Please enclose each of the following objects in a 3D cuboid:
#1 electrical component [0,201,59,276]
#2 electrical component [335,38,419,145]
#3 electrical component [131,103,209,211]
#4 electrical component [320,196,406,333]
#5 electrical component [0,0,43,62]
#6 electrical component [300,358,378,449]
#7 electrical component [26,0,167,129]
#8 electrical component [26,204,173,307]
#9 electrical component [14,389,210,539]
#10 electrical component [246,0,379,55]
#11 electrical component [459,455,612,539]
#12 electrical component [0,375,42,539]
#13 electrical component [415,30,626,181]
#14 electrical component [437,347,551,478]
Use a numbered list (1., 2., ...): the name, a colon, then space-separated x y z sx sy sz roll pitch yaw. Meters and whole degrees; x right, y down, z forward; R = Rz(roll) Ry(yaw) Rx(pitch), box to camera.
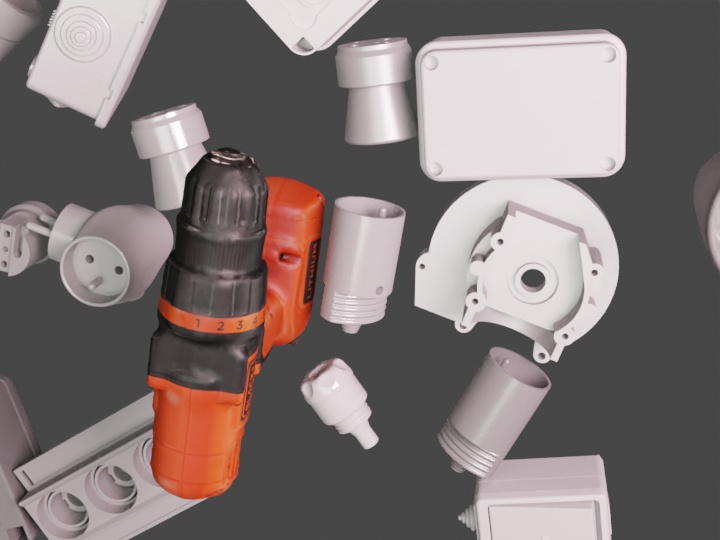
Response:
1. electrical component: -0.216 -0.019 0.683 0.040 0.046 0.040 3 108 8
2. electrical component: 0.010 -0.103 0.621 0.045 0.045 0.055 -4 107 10
3. electrical component: -0.111 -0.069 0.652 0.045 0.045 0.055 -13 105 13
4. electrical component: 0.000 0.000 0.657 0.043 0.043 0.081 11 109 5
5. electrical component: -0.260 -0.177 0.635 0.074 0.052 0.138 -38 98 18
6. electrical component: -0.009 0.089 0.693 0.035 0.035 0.061 -31 104 17
7. electrical component: -0.143 -0.139 0.606 0.048 0.099 0.099 25 111 -13
8. electrical component: -0.164 -0.016 0.660 0.079 0.077 0.044 21 110 3
9. electrical component: -0.155 0.131 0.714 0.121 0.063 0.078 -30 101 17
10. electrical component: -0.012 -0.182 0.592 0.113 0.057 0.078 -40 98 18
11. electrical component: 0.110 0.160 0.683 0.096 0.061 0.061 -5 107 10
12. electrical component: -0.279 0.139 0.740 0.109 0.056 0.108 -14 105 13
13. electrical component: 0.090 -0.093 0.605 0.113 0.057 0.078 -1 108 9
14. electrical component: 0.080 0.093 0.675 0.043 0.043 0.081 29 110 -1
